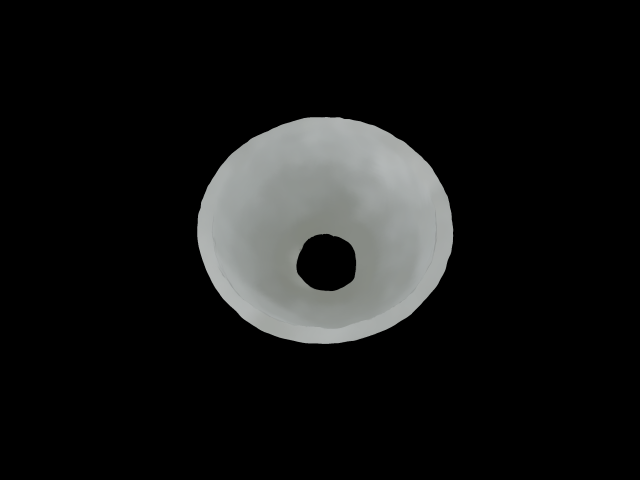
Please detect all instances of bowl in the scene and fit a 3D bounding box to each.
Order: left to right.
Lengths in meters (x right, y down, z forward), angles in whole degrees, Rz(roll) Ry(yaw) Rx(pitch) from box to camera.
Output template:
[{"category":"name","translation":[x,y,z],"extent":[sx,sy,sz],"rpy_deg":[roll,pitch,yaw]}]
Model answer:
[{"category":"bowl","translation":[0.004,0.001,0.400],"extent":[0.167,0.075,0.167],"rpy_deg":[0,63,0]}]
